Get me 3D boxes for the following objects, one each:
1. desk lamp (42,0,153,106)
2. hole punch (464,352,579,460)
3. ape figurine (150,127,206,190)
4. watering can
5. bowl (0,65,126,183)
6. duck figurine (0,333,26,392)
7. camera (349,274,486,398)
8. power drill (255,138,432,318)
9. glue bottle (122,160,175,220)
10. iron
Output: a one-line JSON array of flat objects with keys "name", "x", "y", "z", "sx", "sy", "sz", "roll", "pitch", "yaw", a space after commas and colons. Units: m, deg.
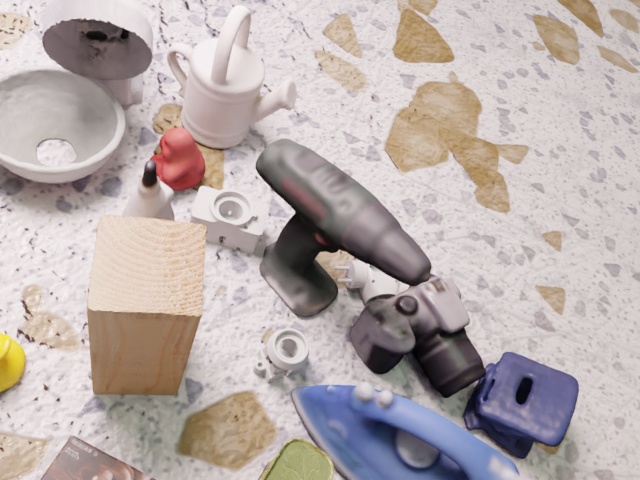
[{"name": "desk lamp", "x": -0.275, "y": -0.267, "z": 0.722, "sx": 0.118, "sy": 0.213, "sz": 0.203, "roll": 2, "pitch": 58, "yaw": -20}, {"name": "hole punch", "x": 0.245, "y": 0.196, "z": 0.698, "sx": 0.101, "sy": 0.091, "sz": 0.109, "roll": 36, "pitch": 53, "yaw": 4}, {"name": "ape figurine", "x": -0.182, "y": -0.109, "z": 0.731, "sx": 0.076, "sy": 0.092, "sz": 0.078, "roll": 20, "pitch": 54, "yaw": -8}, {"name": "watering can", "x": -0.117, "y": -0.220, "z": 0.764, "sx": 0.173, "sy": 0.194, "sz": 0.101, "roll": 6, "pitch": 57, "yaw": -17}, {"name": "bowl", "x": -0.325, "y": -0.128, "z": 0.699, "sx": 0.168, "sy": 0.074, "sz": 0.167, "roll": 10, "pitch": 56, "yaw": -15}, {"name": "duck figurine", "x": -0.338, "y": 0.104, "z": 0.537, "sx": 0.105, "sy": 0.086, "sz": 0.077, "roll": 7, "pitch": 57, "yaw": -17}, {"name": "camera", "x": 0.133, "y": 0.122, "z": 0.698, "sx": 0.143, "sy": 0.100, "sz": 0.136, "roll": -19, "pitch": 67, "yaw": -30}, {"name": "power drill", "x": 0.006, "y": 0.002, "z": 0.659, "sx": 0.076, "sy": 0.208, "sz": 0.229, "roll": -35, "pitch": 75, "yaw": -34}, {"name": "glue bottle", "x": -0.189, "y": -0.031, "z": 0.627, "sx": 0.037, "sy": 0.173, "sz": 0.078, "roll": 35, "pitch": 53, "yaw": 4}, {"name": "iron", "x": 0.095, "y": 0.210, "z": 0.600, "sx": 0.258, "sy": 0.141, "sz": 0.119, "roll": 32, "pitch": 53, "yaw": 1}]
